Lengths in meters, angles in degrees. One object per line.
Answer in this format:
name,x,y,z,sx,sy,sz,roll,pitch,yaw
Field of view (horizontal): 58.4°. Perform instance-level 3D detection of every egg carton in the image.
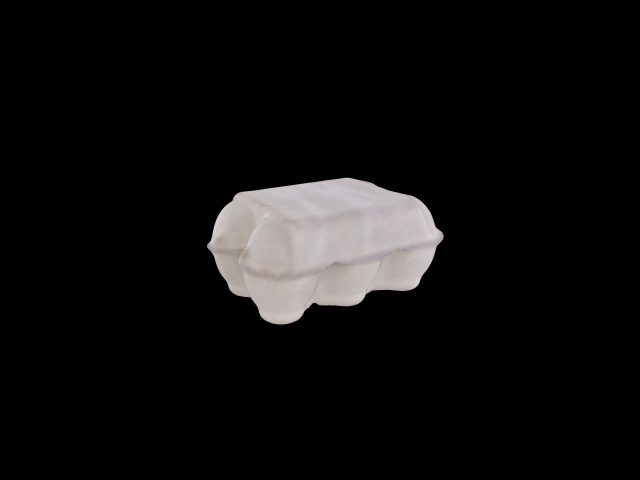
egg carton,0.004,0.001,0.400,0.151,0.069,0.107,-12,23,-31
